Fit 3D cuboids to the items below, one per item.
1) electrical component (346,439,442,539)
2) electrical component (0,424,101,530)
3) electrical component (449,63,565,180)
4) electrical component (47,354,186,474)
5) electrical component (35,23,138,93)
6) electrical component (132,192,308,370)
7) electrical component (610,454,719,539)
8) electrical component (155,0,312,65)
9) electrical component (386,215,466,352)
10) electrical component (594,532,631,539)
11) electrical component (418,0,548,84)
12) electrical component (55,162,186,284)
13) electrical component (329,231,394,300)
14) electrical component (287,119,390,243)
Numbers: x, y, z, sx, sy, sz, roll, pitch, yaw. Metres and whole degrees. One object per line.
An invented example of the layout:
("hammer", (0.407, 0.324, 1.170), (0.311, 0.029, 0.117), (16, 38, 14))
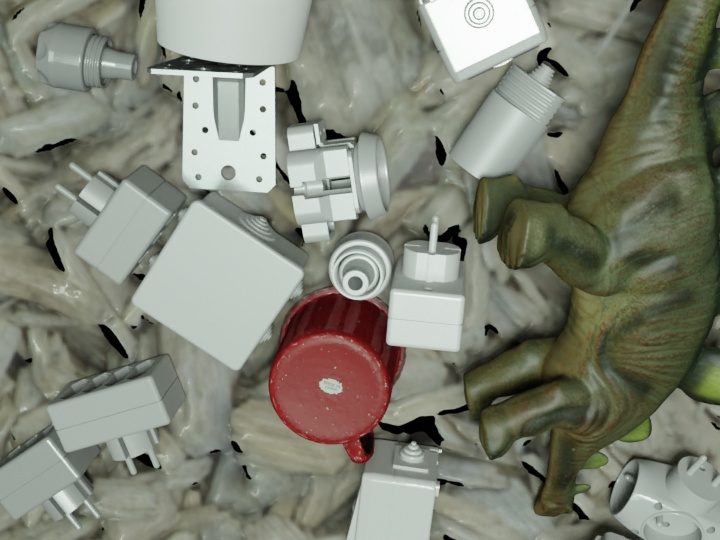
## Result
("electrical component", (0.023, 0.165, 0.769), (0.061, 0.061, 0.096), (7, 107, 4))
("electrical component", (-0.225, 0.160, 0.801), (0.066, 0.047, 0.076), (-33, 100, 14))
("electrical component", (0.098, -0.097, 0.695), (0.043, 0.043, 0.081), (33, 107, -4))
("electrical component", (-0.169, 0.113, 0.781), (0.083, 0.047, 0.075), (-17, 104, 10))
("electrical component", (-0.179, -0.139, 0.711), (0.062, 0.043, 0.043), (9, 107, 1))
("electrical component", (-0.094, 0.005, 0.741), (0.100, 0.048, 0.099), (34, 107, -4))
("electrical component", (0.227, 0.156, 0.747), (0.077, 0.044, 0.079), (25, 129, -2))
("electrical component", (-0.078, -0.164, 0.667), (0.099, 0.099, 0.064), (10, 113, 3))
("electrical component", (0.046, 0.003, 0.708), (0.047, 0.083, 0.075), (6, 107, 4))
("electrical component", (0.171, 0.248, 0.762), (0.079, 0.063, 0.121), (19, 127, 1))
("electrical component", (0.076, -0.150, 0.654), (0.062, 0.096, 0.061), (-24, 103, 12))
("electrical component", (-0.172, -0.042, 0.736), (0.077, 0.047, 0.065), (37, 107, -7))
("electrical component", (0.000, 0.000, 0.723), (0.043, 0.062, 0.043), (2, 106, 5))
("electrical component", (-0.012, -0.060, 0.710), (0.057, 0.058, 0.078), (-6, 105, 10))
